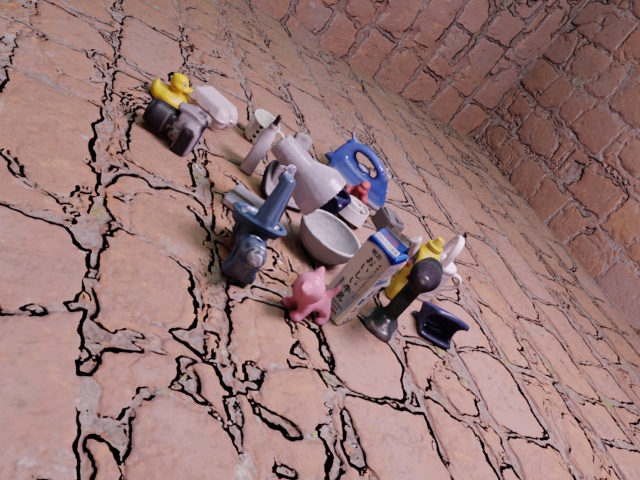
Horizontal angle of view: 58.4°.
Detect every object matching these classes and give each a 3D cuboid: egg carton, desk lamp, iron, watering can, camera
[{"bbox_3d":[-0.298,-0.364,1.569,0.150,0.069,0.107,41,26,6],"label":"egg carton"},{"bbox_3d":[-0.076,-0.116,1.284,0.203,0.213,0.118,36,26,-5],"label":"desk lamp"},{"bbox_3d":[0.144,-0.221,1.824,0.258,0.141,0.119,44,26,13],"label":"iron"},{"bbox_3d":[0.304,0.060,1.509,0.173,0.194,0.101,27,28,-23],"label":"watering can"},{"bbox_3d":[-0.337,-0.289,1.360,0.137,0.100,0.143,32,26,-13],"label":"camera"}]

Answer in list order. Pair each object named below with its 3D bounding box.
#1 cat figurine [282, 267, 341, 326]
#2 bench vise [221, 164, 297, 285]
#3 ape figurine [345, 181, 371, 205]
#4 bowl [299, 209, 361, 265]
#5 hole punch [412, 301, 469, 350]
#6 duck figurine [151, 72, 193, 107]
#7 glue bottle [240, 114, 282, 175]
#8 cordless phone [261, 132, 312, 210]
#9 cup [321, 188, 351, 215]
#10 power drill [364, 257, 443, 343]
[{"bbox_3d":[-0.012,0.104,1.119,0.128,0.117,0.067,12,36,-43],"label":"cat figurine"},{"bbox_3d":[-0.099,-0.030,1.107,0.122,0.219,0.207,18,32,-35],"label":"bench vise"},{"bbox_3d":[0.115,-0.140,1.710,0.077,0.092,0.076,45,26,14],"label":"ape figurine"},{"bbox_3d":[0.012,0.005,1.361,0.168,0.074,0.167,30,27,-17],"label":"bowl"},{"bbox_3d":[0.295,0.194,1.399,0.109,0.091,0.101,30,27,-17],"label":"hole punch"},{"bbox_3d":[-0.382,-0.398,1.498,0.105,0.086,0.077,28,28,-21],"label":"duck figurine"},{"bbox_3d":[-0.145,-0.249,1.461,0.037,0.173,0.078,30,27,-15],"label":"glue bottle"},{"bbox_3d":[-0.053,-0.173,1.441,0.148,0.185,0.094,19,31,-34],"label":"cordless phone"},{"bbox_3d":[0.024,-0.090,1.508,0.092,0.095,0.117,25,28,-25],"label":"cup"},{"bbox_3d":[0.191,0.122,1.247,0.075,0.208,0.230,41,26,7],"label":"power drill"}]
